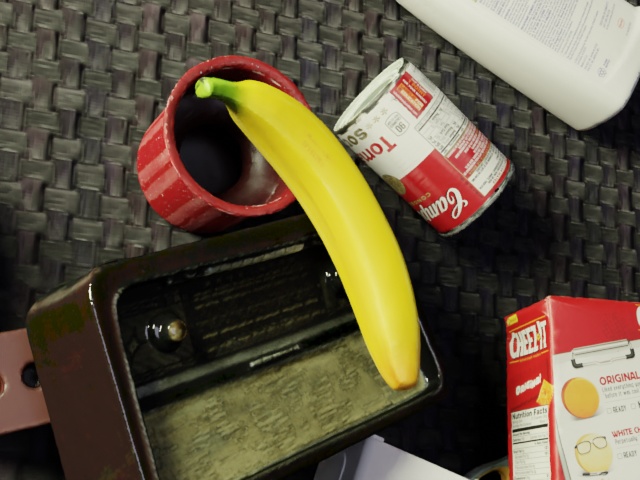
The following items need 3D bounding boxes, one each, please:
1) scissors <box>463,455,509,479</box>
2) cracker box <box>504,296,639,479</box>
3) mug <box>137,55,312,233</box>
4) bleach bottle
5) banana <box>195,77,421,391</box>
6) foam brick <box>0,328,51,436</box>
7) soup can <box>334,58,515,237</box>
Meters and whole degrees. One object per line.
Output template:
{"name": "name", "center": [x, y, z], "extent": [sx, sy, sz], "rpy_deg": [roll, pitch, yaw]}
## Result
{"name": "scissors", "center": [0.158, 0.151, 0.723], "extent": [0.201, 0.016, 0.096], "rpy_deg": [-40, 98, -27]}
{"name": "cracker box", "center": [0.200, 0.150, 0.650], "extent": [0.164, 0.072, 0.213], "rpy_deg": [5, 74, -16]}
{"name": "mug", "center": [-0.048, -0.049, 0.632], "extent": [0.117, 0.082, 0.093], "rpy_deg": [5, 77, -25]}
{"name": "bleach bottle", "center": [0.115, -0.182, 0.752], "extent": [0.250, 0.068, 0.102], "rpy_deg": [31, 65, -14]}
{"name": "banana", "center": [0.004, -0.012, 0.576], "extent": [0.198, 0.037, 0.069], "rpy_deg": [55, 48, -9]}
{"name": "foam brick", "center": [-0.156, 0.075, 0.569], "extent": [0.078, 0.051, 0.053], "rpy_deg": [-11, 83, -27]}
{"name": "soup can", "center": [0.068, -0.060, 0.697], "extent": [0.102, 0.069, 0.068], "rpy_deg": [43, 64, -11]}
